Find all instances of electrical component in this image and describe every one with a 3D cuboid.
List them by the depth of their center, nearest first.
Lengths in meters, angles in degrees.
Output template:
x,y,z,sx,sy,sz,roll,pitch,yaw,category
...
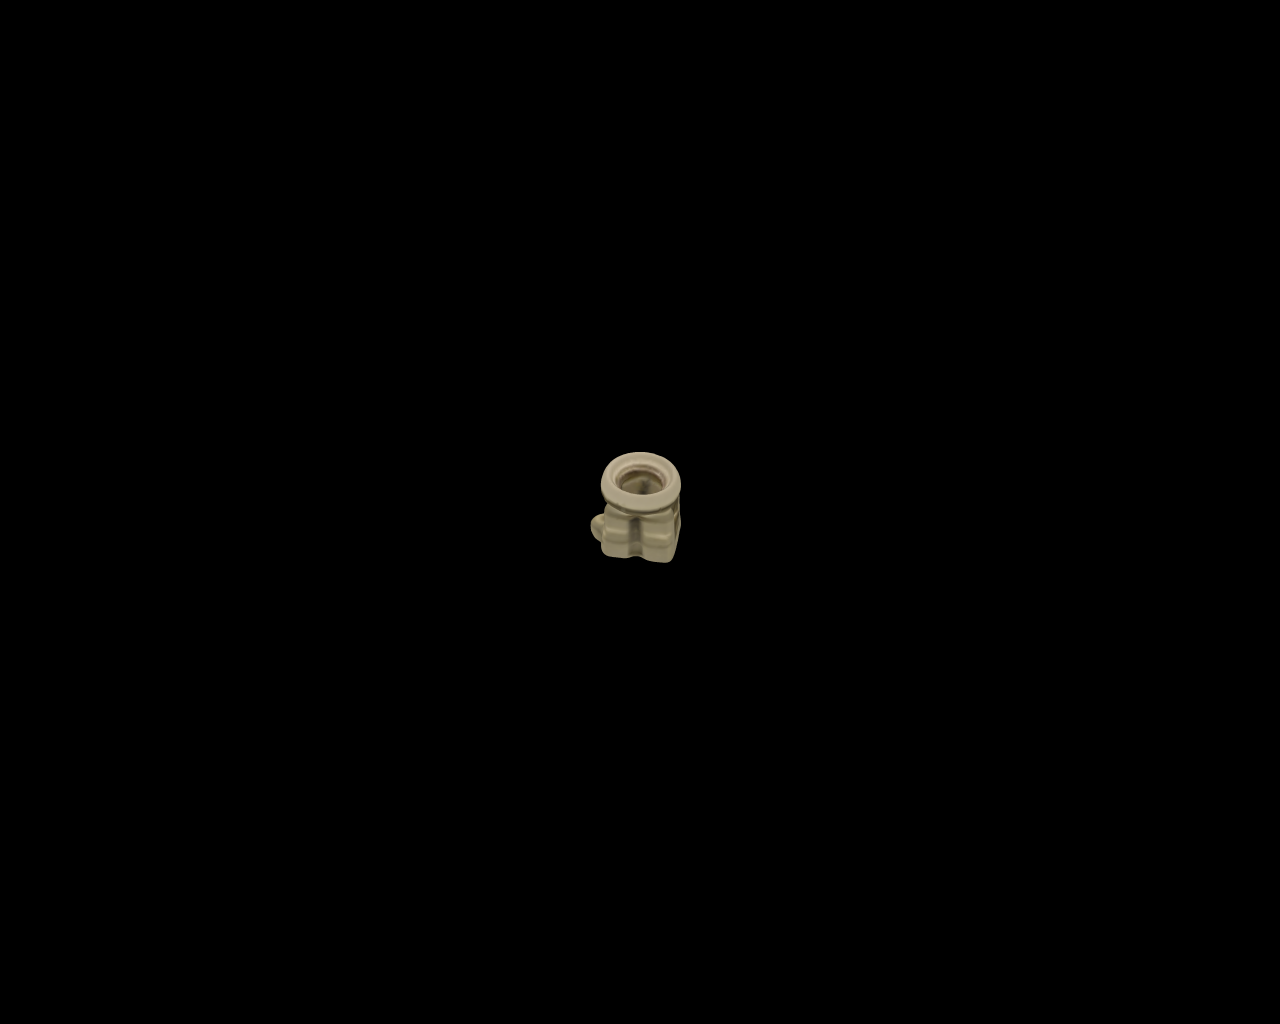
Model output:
x,y,z,sx,sy,sz,roll,pitch,yaw,category
0.001,-0.003,0.650,0.066,0.055,0.048,6,43,7,electrical component
